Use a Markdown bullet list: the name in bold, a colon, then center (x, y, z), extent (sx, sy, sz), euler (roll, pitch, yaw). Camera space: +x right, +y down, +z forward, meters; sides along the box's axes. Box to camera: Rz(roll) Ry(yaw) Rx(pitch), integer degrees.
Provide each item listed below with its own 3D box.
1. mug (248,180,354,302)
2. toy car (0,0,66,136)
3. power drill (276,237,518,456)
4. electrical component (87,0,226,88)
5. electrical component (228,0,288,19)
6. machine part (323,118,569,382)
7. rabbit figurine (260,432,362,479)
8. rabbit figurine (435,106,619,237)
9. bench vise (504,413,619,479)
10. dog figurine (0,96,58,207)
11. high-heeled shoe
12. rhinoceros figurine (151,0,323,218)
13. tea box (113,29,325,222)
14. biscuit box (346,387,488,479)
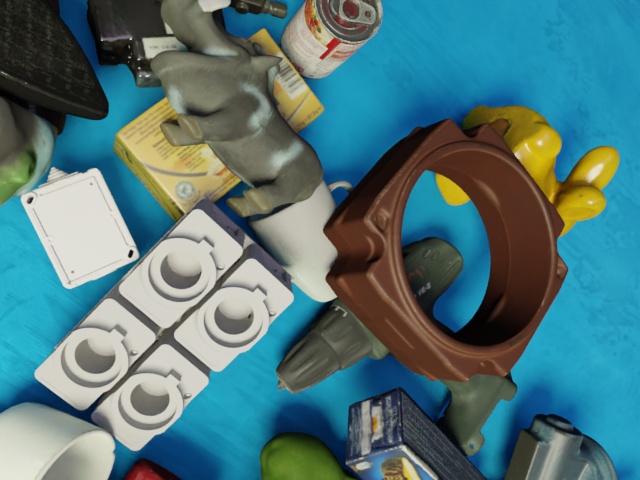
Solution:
- **mug**: center (-0.001, -0.002, 0.527), extent (0.109, 0.081, 0.107), euler (-35, 109, -24)
- **toy car**: center (-0.239, -0.183, 0.431), extent (0.089, 0.053, 0.202), euler (-5, 88, 15)
- **power drill**: center (0.092, 0.125, 0.557), extent (0.207, 0.086, 0.232), euler (46, 69, -5)
- **electrical component**: center (-0.151, -0.209, 0.487), extent (0.115, 0.058, 0.134), euler (-10, 90, -20)
- **electrical component**: center (-0.075, -0.259, 0.540), extent (0.094, 0.021, 0.063), euler (10, 83, -21)
- **machine part**: center (0.120, 0.010, 0.491), extent (0.201, 0.087, 0.201), euler (47, 65, -14)
- **rabbit figurine**: center (-0.007, 0.258, 0.477), extent (0.159, 0.121, 0.170), euler (4, 88, -29)
- **rabbit figurine**: center (0.242, -0.066, 0.602), extent (0.173, 0.162, 0.122), euler (48, 58, -31)
- **bench vise**: center (0.277, 0.311, 0.594), extent (0.240, 0.129, 0.223), euler (16, 83, -16)
- **dog figurine**: center (-0.306, -0.015, 0.370), extent (0.192, 0.108, 0.219), euler (21, 88, 4)
- **high-heeled shoe**: center (-0.280, -0.143, 0.389), extent (0.248, 0.145, 0.086), euler (41, 50, -16)
- **rhinoceros figurine**: center (-0.067, -0.107, 0.431), extent (0.112, 0.073, 0.190), euler (-38, 102, -19)
- **tea box**: center (-0.091, -0.102, 0.497), extent (0.169, 0.068, 0.098), euler (-41, 102, -18)
- **biscuit box**: center (0.103, 0.225, 0.506), extent (0.202, 0.059, 0.063), euler (49, 26, -26)
